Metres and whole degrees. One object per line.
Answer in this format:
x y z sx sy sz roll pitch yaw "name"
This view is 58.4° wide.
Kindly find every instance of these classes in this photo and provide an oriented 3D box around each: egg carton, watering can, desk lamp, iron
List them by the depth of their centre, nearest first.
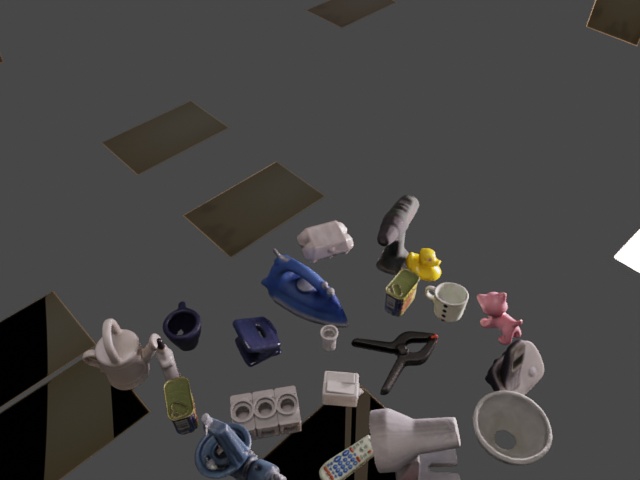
0.194 0.422 1.157 0.203 0.214 0.118 0 47 0 "desk lamp"
-0.456 0.253 1.323 0.173 0.194 0.100 -24 52 -21 "watering can"
-0.029 0.120 1.484 0.257 0.141 0.119 28 53 24 "iron"
0.015 0.006 1.639 0.150 0.069 0.107 -16 49 -14 "egg carton"

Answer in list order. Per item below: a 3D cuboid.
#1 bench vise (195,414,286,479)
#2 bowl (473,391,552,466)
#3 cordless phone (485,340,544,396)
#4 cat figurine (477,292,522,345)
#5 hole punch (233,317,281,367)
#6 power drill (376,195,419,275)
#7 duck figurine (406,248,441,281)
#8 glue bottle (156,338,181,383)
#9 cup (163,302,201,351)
-0.161 0.421 1.152 0.207 0.220 0.121 7 48 7 "bench vise"
0.412 0.421 1.253 0.167 0.075 0.167 0 47 0 "bowl"
0.461 0.276 1.312 0.148 0.185 0.094 -33 55 -27 "cordless phone"
0.454 0.184 1.443 0.067 0.118 0.127 -31 54 -26 "cat figurine"
-0.155 0.238 1.409 0.101 0.091 0.108 -22 51 -19 "hole punch"
0.205 -0.007 1.557 0.075 0.208 0.230 18 50 16 "power drill"
0.288 0.056 1.582 0.104 0.086 0.078 30 54 25 "duck figurine"
-0.352 0.278 1.315 0.037 0.173 0.078 -20 50 -17 "glue bottle"
-0.336 0.221 1.421 0.092 0.095 0.117 -8 48 -7 "cup"
